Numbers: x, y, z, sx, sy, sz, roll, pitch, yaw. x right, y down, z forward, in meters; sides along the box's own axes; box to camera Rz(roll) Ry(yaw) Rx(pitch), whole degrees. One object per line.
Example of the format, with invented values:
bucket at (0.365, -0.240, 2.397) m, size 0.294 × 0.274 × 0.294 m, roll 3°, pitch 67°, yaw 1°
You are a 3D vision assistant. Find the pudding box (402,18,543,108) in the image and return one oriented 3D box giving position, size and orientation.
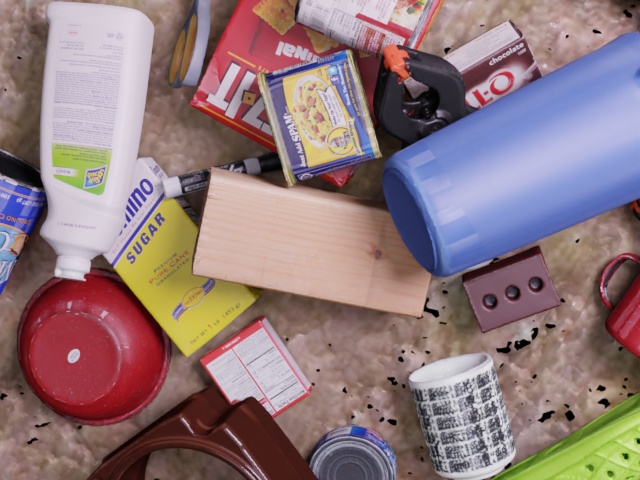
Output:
pudding box at (0.141, -0.131, 0.951) m, size 0.113 × 0.039 × 0.090 m, roll -32°, pitch 136°, yaw 8°

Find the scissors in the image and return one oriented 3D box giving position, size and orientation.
scissors at (-0.114, -0.228, 1.003) m, size 0.016 × 0.096 × 0.201 m, roll 15°, pitch 67°, yaw -21°

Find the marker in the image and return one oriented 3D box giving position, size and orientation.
marker at (-0.088, -0.062, 1.004) m, size 0.121 × 0.020 × 0.020 m, roll -15°, pitch 94°, yaw -13°

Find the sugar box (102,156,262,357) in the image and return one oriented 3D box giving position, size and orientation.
sugar box at (-0.146, 0.015, 1.028) m, size 0.093 × 0.048 × 0.176 m, roll -40°, pitch 91°, yaw 9°

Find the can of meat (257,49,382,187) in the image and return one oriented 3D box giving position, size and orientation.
can of meat at (0.001, -0.106, 0.918) m, size 0.084 × 0.057 × 0.102 m, roll -15°, pitch 97°, yaw 7°

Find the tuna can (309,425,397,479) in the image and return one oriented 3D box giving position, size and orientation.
tuna can at (0.031, 0.225, 1.032) m, size 0.086 × 0.033 × 0.086 m, roll 1°, pitch 97°, yaw 8°

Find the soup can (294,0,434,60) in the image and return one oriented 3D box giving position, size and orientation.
soup can at (0.037, -0.194, 0.893) m, size 0.102 × 0.068 × 0.068 m, roll 24°, pitch 99°, yaw 3°

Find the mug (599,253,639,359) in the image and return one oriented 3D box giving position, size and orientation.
mug at (0.301, 0.060, 0.954) m, size 0.117 × 0.093 × 0.081 m, roll 40°, pitch 106°, yaw 29°

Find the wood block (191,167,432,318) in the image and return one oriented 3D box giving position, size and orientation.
wood block at (-0.006, 0.002, 0.960) m, size 0.206 × 0.090 × 0.091 m, roll 12°, pitch 97°, yaw -8°

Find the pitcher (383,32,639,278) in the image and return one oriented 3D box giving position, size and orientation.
pitcher at (0.178, -0.060, 0.883) m, size 0.242 × 0.145 × 0.149 m, roll -25°, pitch 117°, yaw -10°

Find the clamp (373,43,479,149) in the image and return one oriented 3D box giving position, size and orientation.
clamp at (0.104, -0.107, 0.907) m, size 0.120 × 0.171 × 0.039 m, roll -29°, pitch 52°, yaw 0°

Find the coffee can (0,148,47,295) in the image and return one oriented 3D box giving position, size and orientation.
coffee can at (-0.330, -0.013, 1.021) m, size 0.103 × 0.102 × 0.140 m, roll 29°, pitch 99°, yaw 4°

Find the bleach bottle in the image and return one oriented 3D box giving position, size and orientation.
bleach bottle at (-0.219, -0.089, 0.986) m, size 0.102 × 0.068 × 0.251 m, roll 6°, pitch 83°, yaw 10°

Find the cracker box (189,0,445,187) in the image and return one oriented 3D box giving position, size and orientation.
cracker box at (0.002, -0.179, 0.972) m, size 0.164 × 0.072 × 0.214 m, roll 29°, pitch 100°, yaw 3°

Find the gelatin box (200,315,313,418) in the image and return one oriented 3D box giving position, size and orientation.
gelatin box at (-0.061, 0.130, 1.037) m, size 0.073 × 0.030 × 0.089 m, roll -34°, pitch 92°, yaw 9°

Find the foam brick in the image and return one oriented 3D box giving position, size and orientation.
foam brick at (0.176, 0.045, 0.983) m, size 0.078 × 0.051 × 0.053 m, roll -22°, pitch 94°, yaw 9°

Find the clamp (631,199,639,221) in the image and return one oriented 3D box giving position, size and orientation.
clamp at (0.383, -0.008, 0.941) m, size 0.210 × 0.036 × 0.164 m, roll 28°, pitch 69°, yaw 16°

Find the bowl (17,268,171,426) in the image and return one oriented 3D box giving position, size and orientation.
bowl at (-0.231, 0.110, 1.046) m, size 0.162 × 0.055 × 0.162 m, roll 1°, pitch 96°, yaw 8°
